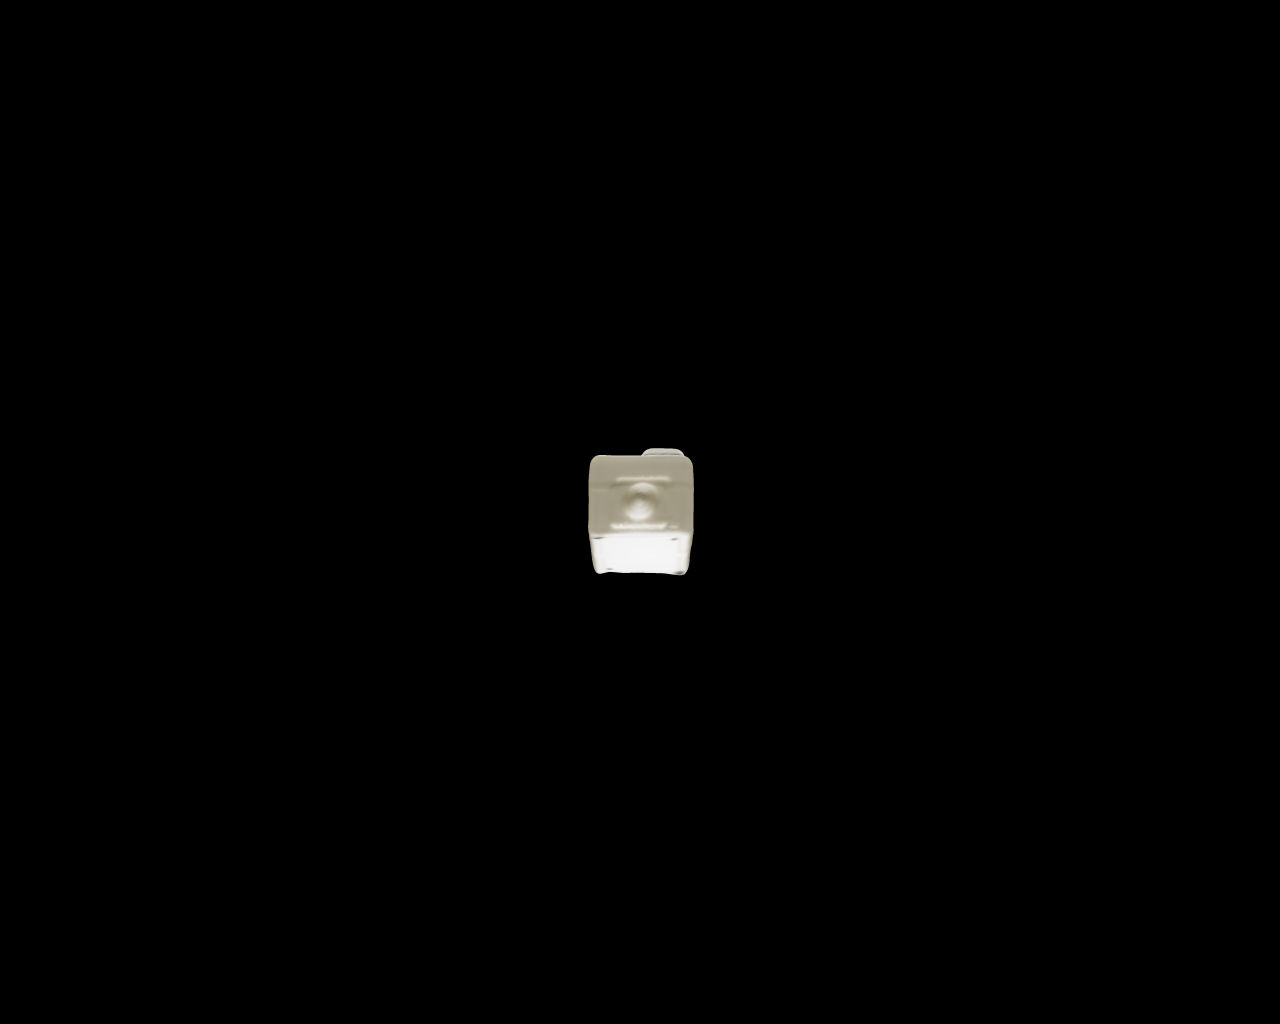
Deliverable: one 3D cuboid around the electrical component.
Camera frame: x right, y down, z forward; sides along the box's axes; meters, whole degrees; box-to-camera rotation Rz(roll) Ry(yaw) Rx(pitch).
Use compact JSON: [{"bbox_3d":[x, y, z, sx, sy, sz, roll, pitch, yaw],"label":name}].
[{"bbox_3d":[0.001,-0.003,0.650,0.062,0.061,0.096,0,-21,0],"label":"electrical component"}]
